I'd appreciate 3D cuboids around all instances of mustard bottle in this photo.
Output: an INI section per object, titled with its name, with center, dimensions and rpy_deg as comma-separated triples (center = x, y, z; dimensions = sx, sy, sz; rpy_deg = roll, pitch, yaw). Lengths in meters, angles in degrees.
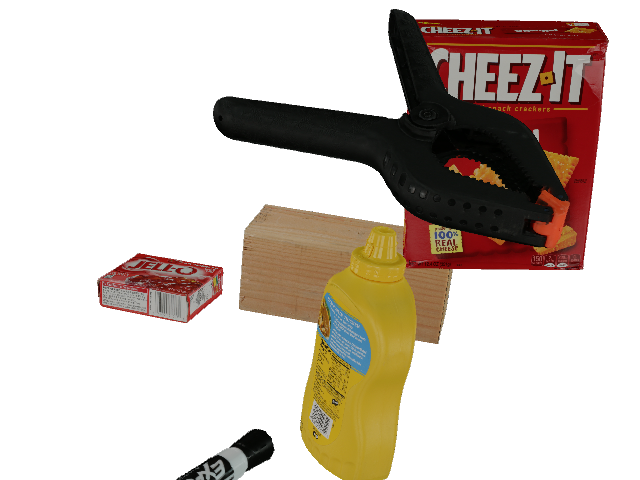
[mustard bottle]
center = 0.031, 0.080, 0.809
dimensions = 0.058, 0.192, 0.096
rpy_deg = -2, 24, -27

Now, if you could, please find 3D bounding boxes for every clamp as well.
[clamp]
center = 0.050, -0.058, 0.625
dimensions = 0.164, 0.036, 0.210
rpy_deg = -27, 52, -25

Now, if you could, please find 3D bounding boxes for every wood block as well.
[wood block]
center = 0.029, 0.033, 1.093
dimensions = 0.206, 0.091, 0.090
rpy_deg = 10, 22, 9

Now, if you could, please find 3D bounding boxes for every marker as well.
[marker]
center = -0.062, 0.125, 0.544
dimensions = 0.020, 0.020, 0.120
rpy_deg = 0, 13, 33

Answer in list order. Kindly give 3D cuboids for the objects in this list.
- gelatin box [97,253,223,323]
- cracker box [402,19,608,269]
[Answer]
[gelatin box]
center = -0.141, 0.040, 0.948
dimensions = 0.089, 0.030, 0.073
rpy_deg = 10, 20, 18
[cracker box]
center = 0.156, -0.080, 0.936
dimensions = 0.164, 0.214, 0.072
rpy_deg = 1, 24, 3
